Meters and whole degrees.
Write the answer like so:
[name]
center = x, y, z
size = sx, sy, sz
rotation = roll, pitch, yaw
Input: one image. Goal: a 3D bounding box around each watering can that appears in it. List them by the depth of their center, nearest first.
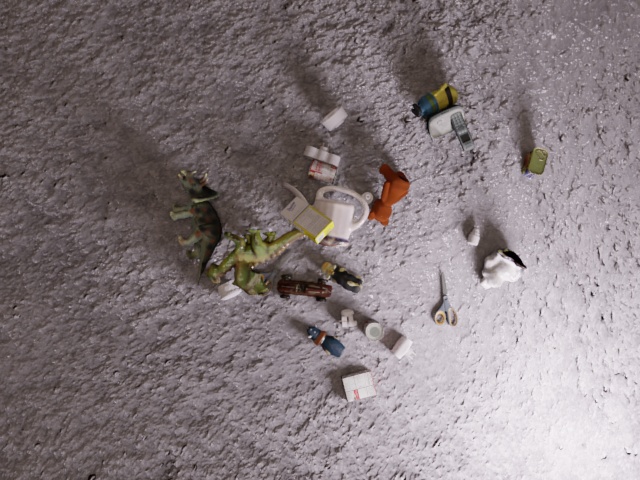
[watering can]
center = 0.006, -0.096, 1.907
size = 0.348, 0.103, 0.225
rotation = 11, 88, 16

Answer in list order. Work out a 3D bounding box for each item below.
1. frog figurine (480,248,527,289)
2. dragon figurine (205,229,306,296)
[frog figurine]
center = 0.664, 0.114, 1.895
size = 0.137, 0.125, 0.156
rotation = 25, 121, -6
[dragon figurine]
center = -0.221, 0.080, 1.843
size = 0.410, 0.121, 0.246
rotation = -4, 74, 9
